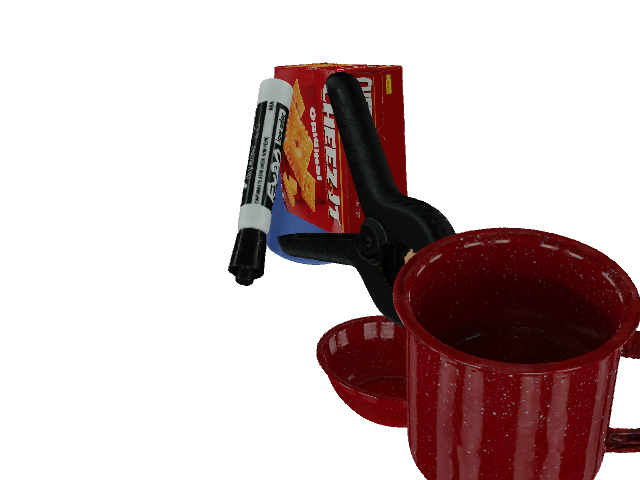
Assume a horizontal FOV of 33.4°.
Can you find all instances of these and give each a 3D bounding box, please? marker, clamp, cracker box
[{"bbox_3d":[-0.032,-0.032,0.579,0.020,0.121,0.020,6,-24,3],"label":"marker"},{"bbox_3d":[0.046,-0.013,0.765,0.036,0.165,0.210,-13,39,-35],"label":"clamp"},{"bbox_3d":[0.016,-0.096,1.083,0.072,0.164,0.214,-7,12,-17],"label":"cracker box"}]

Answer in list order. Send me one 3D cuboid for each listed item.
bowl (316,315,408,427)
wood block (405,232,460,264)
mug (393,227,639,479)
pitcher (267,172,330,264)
[{"bbox_3d":[0.075,0.135,1.046,0.162,0.055,0.162,3,25,-1],"label":"bowl"},{"bbox_3d":[0.164,0.064,1.619,0.091,0.090,0.206,4,22,12],"label":"wood block"},{"bbox_3d":[0.087,0.055,0.424,0.117,0.081,0.093,7,34,14],"label":"mug"},{"bbox_3d":[0.008,-0.093,1.361,0.144,0.243,0.149,4,21,-15],"label":"pitcher"}]
